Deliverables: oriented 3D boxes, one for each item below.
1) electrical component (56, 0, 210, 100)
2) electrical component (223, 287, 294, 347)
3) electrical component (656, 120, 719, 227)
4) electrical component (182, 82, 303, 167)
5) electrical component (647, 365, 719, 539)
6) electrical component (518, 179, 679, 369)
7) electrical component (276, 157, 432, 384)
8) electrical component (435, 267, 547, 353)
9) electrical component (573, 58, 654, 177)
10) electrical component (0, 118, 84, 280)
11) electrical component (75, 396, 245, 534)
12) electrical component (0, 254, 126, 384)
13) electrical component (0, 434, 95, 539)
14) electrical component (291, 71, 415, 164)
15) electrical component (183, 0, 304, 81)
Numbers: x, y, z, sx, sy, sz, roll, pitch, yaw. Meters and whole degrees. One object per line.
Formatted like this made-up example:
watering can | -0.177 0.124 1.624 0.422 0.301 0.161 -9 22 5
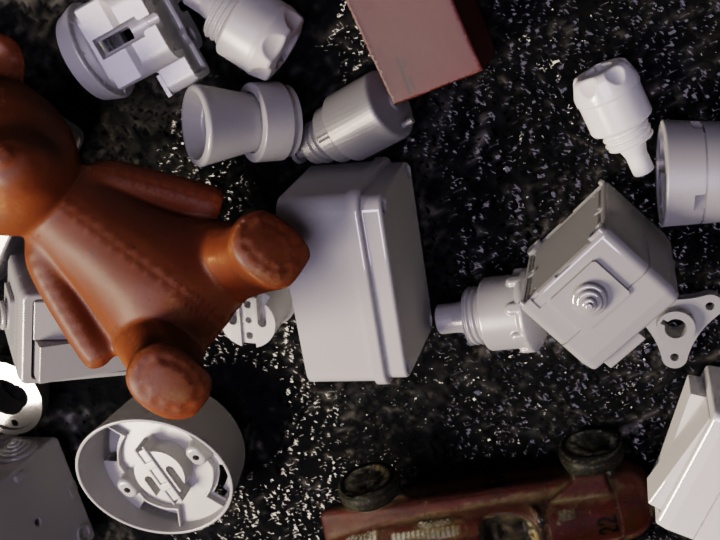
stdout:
electrical component | -0.128 -0.129 0.591 0.057 0.058 0.078 -24 105 18
electrical component | -0.060 0.021 0.644 0.040 0.046 0.040 5 115 12
electrical component | 0.179 -0.050 0.554 0.047 0.055 0.055 -1 112 10
electrical component | -0.065 -0.081 0.591 0.055 0.045 0.045 -7 117 -27
electrical component | 0.202 0.111 0.612 0.061 0.061 0.096 21 116 4
electrical component | 0.128 0.006 0.565 0.061 0.096 0.061 41 115 -6
electrical component | 0.000 0.000 0.604 0.057 0.078 0.113 -3 112 17
electrical component | 0.075 0.025 0.616 0.062 0.048 0.048 -7 111 23
electrical component | 0.137 -0.078 0.562 0.035 0.035 0.061 -23 108 21
electrical component | -0.239 -0.062 0.646 0.109 0.056 0.108 32 116 -2
electrical component | -0.125 0.124 0.693 0.099 0.064 0.099 5 113 11
electrical component | -0.172 0.029 0.642 0.096 0.061 0.061 -3 118 -25
electrical component | -0.232 0.167 0.719 0.048 0.100 0.099 -4 112 29
electrical component | -0.007 -0.079 0.593 0.078 0.040 0.040 -24 106 35
electrical component | -0.065 -0.135 0.581 0.062 0.043 0.043 33 116 0
